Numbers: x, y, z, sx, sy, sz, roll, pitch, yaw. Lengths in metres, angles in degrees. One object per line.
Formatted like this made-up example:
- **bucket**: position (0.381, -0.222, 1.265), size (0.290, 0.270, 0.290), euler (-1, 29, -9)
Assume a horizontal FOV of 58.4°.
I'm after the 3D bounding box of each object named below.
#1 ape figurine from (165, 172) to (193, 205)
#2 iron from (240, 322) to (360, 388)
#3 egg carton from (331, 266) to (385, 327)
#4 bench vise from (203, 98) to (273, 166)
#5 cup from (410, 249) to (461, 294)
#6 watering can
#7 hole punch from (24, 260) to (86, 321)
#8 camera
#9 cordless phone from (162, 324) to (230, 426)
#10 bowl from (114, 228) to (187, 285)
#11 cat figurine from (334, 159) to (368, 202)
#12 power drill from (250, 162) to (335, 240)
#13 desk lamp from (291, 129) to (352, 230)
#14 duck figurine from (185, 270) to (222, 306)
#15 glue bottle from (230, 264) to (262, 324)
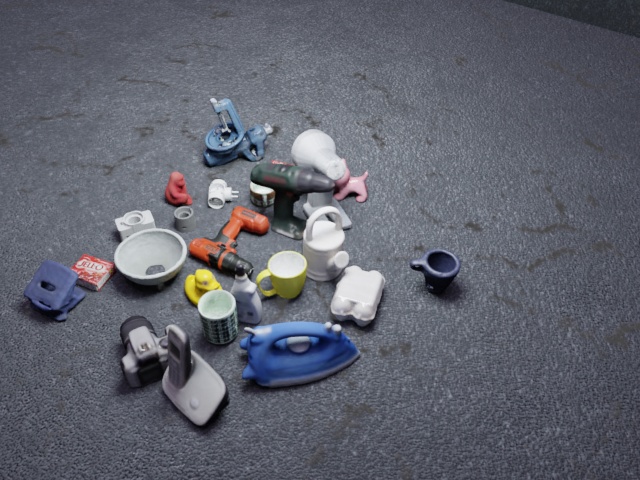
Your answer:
- **ape figurine**: position (-0.388, -0.145, 1.566), size (0.076, 0.092, 0.078), euler (4, 45, 1)
- **iron**: position (-0.038, 0.213, 1.187), size (0.258, 0.141, 0.118), euler (-6, 45, -9)
- **egg carton**: position (0.088, 0.127, 1.333), size (0.107, 0.069, 0.150), euler (13, 46, 10)
- **bench vise**: position (-0.248, -0.330, 1.670), size (0.208, 0.220, 0.121), euler (-30, 53, -29)
- **cup**: position (0.270, 0.082, 1.370), size (0.117, 0.095, 0.091), euler (2, 45, -1)
- **watering can**: position (0.014, 0.004, 1.365), size (0.172, 0.194, 0.101), euler (33, 52, 27)
- **hole punch**: position (-0.602, 0.113, 1.294), size (0.108, 0.091, 0.101), euler (20, 47, 17)
- **camera**: position (-0.355, 0.213, 1.200), size (0.143, 0.101, 0.136), euler (-21, 49, -22)
- **cordless phone**: position (-0.245, 0.256, 1.102), size (0.147, 0.185, 0.094), euler (32, 52, 27)
- **bowl**: position (-0.400, 0.053, 1.377), size (0.167, 0.075, 0.167), euler (2, 45, -1)
- **cat figurine**: position (0.074, -0.171, 1.600), size (0.128, 0.118, 0.067), euler (2, 45, 0)
- **power drill**: position (-0.069, -0.105, 1.460), size (0.229, 0.208, 0.076), euler (20, 47, 17)
- **desk lamp**: position (0.010, -0.160, 1.517), size (0.118, 0.214, 0.202), euler (-17, 48, -19)
- **duck figurine**: position (-0.270, 0.102, 1.327), size (0.104, 0.086, 0.078), euler (27, 49, 22)
- **glue bottle**: position (-0.168, 0.116, 1.257), size (0.078, 0.173, 0.037), euler (12, 45, 9)
